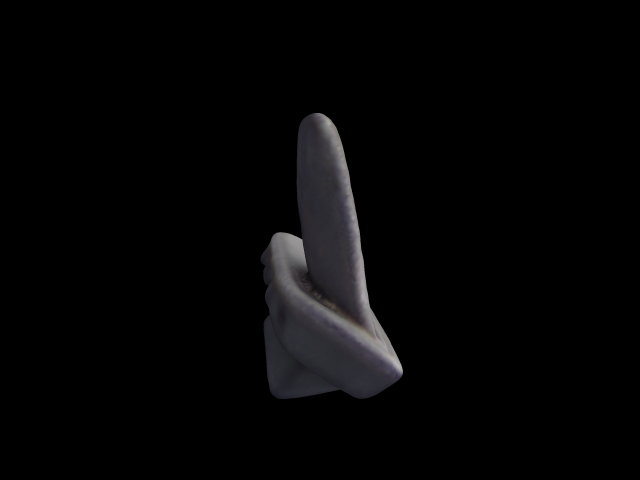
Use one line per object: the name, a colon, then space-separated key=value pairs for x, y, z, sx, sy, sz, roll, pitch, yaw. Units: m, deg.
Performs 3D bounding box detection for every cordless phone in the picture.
cordless phone: x=0.004 y=0.001 z=0.400 sx=0.094 sy=0.185 sz=0.147 roll=-4 pitch=19 yaw=-11
